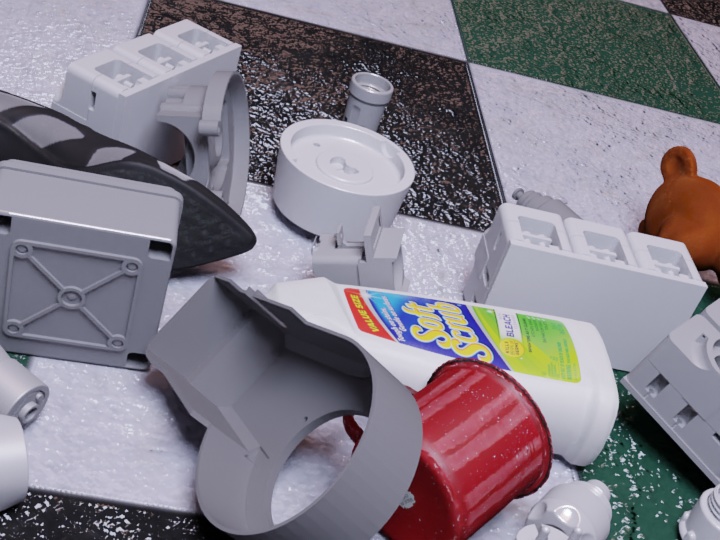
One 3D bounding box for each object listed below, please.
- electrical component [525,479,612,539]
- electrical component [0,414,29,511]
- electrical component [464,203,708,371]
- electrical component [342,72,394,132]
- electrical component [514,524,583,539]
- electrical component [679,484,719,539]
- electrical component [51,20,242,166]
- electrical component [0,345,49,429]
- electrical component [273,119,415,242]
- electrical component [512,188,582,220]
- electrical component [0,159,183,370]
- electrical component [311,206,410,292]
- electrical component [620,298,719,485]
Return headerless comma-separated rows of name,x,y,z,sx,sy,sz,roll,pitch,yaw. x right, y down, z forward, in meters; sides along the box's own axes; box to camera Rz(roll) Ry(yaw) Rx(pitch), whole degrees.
electrical component,0.128,0.146,0.637,0.043,0.043,0.062,34,35,22
electrical component,-0.217,0.089,0.550,0.077,0.043,0.079,-4,40,-30
electrical component,0.162,0.013,0.798,0.150,0.089,0.061,12,35,-10
electrical component,0.006,-0.153,0.996,0.040,0.046,0.040,13,34,-9
electrical component,0.093,0.161,0.568,0.066,0.076,0.047,6,36,-19
electrical component,0.229,0.150,0.662,0.048,0.062,0.048,13,34,-9
electrical component,-0.167,-0.131,0.842,0.062,0.089,0.150,29,35,15
electrical component,-0.206,0.061,0.598,0.065,0.044,0.044,35,37,15
electrical component,-0.017,-0.065,0.848,0.108,0.060,0.108,13,34,-9
electrical component,0.159,-0.044,0.921,0.040,0.040,0.078,-10,43,-36
electrical component,-0.169,-0.001,0.643,0.109,0.108,0.056,10,38,-13
electrical component,0.000,0.000,0.759,0.064,0.081,0.042,1,32,13
electrical component,0.279,0.108,0.709,0.105,0.060,0.186,-23,65,-45
